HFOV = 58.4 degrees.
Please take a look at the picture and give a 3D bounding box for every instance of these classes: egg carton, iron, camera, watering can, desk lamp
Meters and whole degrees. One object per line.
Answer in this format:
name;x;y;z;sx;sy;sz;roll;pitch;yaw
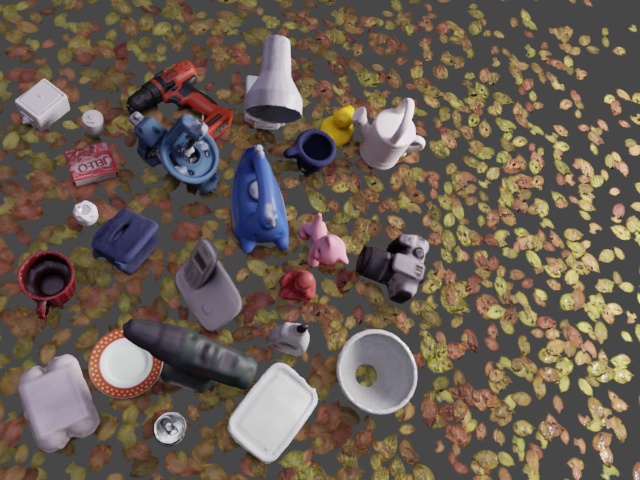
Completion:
egg carton;-0.451;0.280;0.986;0.107;0.069;0.150;-23;77;-23
iron;-0.125;-0.109;1.193;0.119;0.141;0.258;-5;71;-18
camera;0.156;0.046;1.236;0.137;0.100;0.143;21;65;-7
watering can;0.158;-0.248;1.300;0.173;0.194;0.101;-2;70;-17
desk lamp;-0.108;-0.324;1.242;0.118;0.213;0.203;3;68;-15

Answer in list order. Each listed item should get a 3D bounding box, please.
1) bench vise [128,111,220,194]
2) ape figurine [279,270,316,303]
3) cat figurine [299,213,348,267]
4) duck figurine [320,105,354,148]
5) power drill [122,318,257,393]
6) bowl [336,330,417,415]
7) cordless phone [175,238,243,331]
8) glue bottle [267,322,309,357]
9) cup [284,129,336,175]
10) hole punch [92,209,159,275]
bench vise;-0.291;-0.190;1.133;0.207;0.219;0.121;18;65;-8
ape figurine;-0.038;0.089;1.168;0.076;0.092;0.078;-39;83;-25
cat figurine;0.011;0.004;1.201;0.067;0.117;0.128;-13;73;-20
duck figurine;0.046;-0.271;1.337;0.077;0.086;0.105;34;64;-1
power drill;-0.229;0.208;1.001;0.230;0.208;0.075;19;65;-8
bowl;0.105;0.268;1.149;0.168;0.074;0.167;6;68;-14
cordless phone;-0.202;0.081;1.072;0.094;0.185;0.147;-33;81;-24
glue bottle;-0.049;0.181;1.084;0.078;0.173;0.037;19;65;-8
cup;-0.031;-0.184;1.276;0.118;0.095;0.091;-13;73;-20
hole punch;-0.378;-0.002;1.106;0.101;0.091;0.109;34;64;-1
